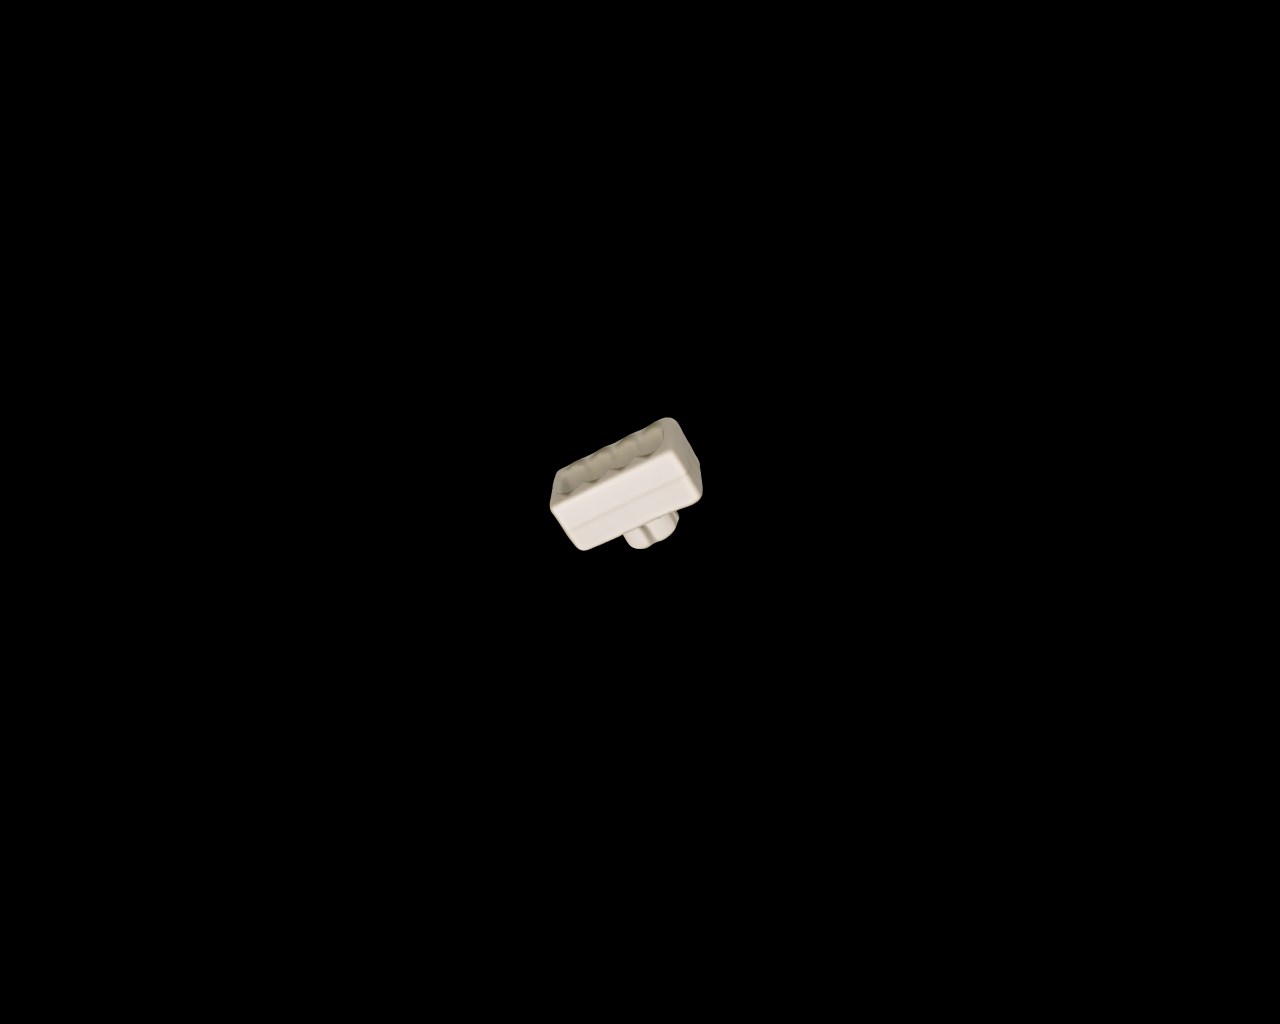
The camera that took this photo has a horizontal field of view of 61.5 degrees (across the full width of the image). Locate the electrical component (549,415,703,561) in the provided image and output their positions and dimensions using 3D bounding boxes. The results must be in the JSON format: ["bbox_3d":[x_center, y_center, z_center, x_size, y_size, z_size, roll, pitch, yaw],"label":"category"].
[{"bbox_3d":[0.001,-0.003,0.650,0.083,0.075,0.047,-25,27,14],"label":"electrical component"}]
